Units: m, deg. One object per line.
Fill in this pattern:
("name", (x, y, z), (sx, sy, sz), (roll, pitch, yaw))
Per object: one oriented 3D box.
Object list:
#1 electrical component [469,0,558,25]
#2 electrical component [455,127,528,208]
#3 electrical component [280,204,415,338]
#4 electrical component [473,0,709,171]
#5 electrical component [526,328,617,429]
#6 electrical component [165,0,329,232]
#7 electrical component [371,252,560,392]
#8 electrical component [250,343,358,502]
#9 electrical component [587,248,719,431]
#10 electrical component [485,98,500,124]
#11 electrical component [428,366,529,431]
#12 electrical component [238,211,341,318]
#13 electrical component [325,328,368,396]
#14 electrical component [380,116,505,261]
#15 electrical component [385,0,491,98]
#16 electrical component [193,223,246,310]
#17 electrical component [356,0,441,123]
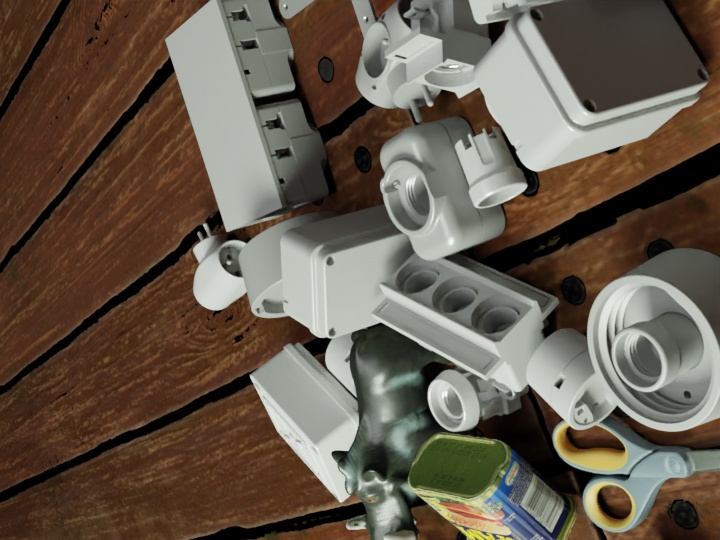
("electrical component", (0.096, -0.207, 0.673), (0.050, 0.056, 0.089), (-14, 94, 55))
("electrical component", (0.091, -0.072, 0.755), (0.040, 0.040, 0.046), (-37, 69, 53))
("electrical component", (0.000, 0.000, 0.846), (0.057, 0.113, 0.078), (28, 126, 48))
("electrical component", (0.133, -0.112, 0.616), (0.078, 0.113, 0.057), (63, 147, 13))
("electrical component", (0.147, 0.072, 0.731), (0.047, 0.055, 0.055), (42, 135, 41))
("electrical component", (-0.099, -0.140, 0.964), (0.105, 0.060, 0.186), (-17, 91, 55))
("electrical component", (0.079, 0.037, 0.791), (0.121, 0.079, 0.063), (27, 154, 45))
("electrical component", (-0.038, 0.138, 0.975), (0.109, 0.056, 0.108), (42, 161, 36))
("electrical component", (0.188, 0.046, 0.656), (0.108, 0.060, 0.108), (26, 125, 46))
("electrical component", (0.115, -0.119, 0.677), (0.044, 0.065, 0.044), (31, 142, 28))
("electrical component", (0.086, 0.094, 0.821), (0.066, 0.055, 0.048), (4, 108, 53))
("electrical component", (-0.052, -0.010, 0.921), (0.108, 0.108, 0.060), (-47, 60, 51))
("electrical component", (0.003, 0.079, 0.929), (0.047, 0.055, 0.055), (35, 131, 46))
("electrical component", (0.057, -0.059, 0.789), (0.054, 0.059, 0.095), (-26, 84, 55))
("electrical component", (0.062, -0.157, 0.732), (0.042, 0.081, 0.063), (-20, 66, 55))
("electrical component", (-0.145, -0.010, 1.097), (0.079, 0.044, 0.077), (62, 144, 13))
("electrical component", (0.036, -0.145, 0.784), (0.077, 0.044, 0.079), (-53, 47, 49))
